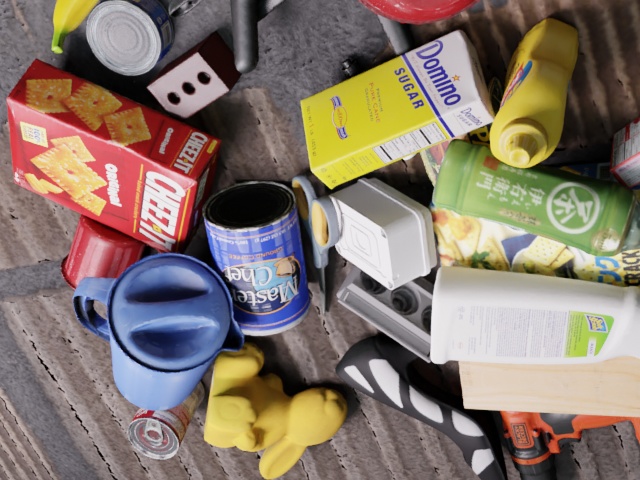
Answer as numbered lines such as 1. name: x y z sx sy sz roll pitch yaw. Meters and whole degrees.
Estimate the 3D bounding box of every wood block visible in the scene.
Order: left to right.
1. wood block: 0.260 0.126 1.150 0.206 0.090 0.090 0 124 17

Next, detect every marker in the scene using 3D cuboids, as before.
1. marker: 0.060 -0.134 1.083 0.020 0.020 0.121 -26 112 30

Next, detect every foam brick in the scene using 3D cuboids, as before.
1. foam brick: -0.127 -0.167 1.102 0.078 0.051 0.053 -28 111 31

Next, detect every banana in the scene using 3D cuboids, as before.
1. banana: -0.201 -0.268 1.049 0.198 0.037 0.070 -42 60 19

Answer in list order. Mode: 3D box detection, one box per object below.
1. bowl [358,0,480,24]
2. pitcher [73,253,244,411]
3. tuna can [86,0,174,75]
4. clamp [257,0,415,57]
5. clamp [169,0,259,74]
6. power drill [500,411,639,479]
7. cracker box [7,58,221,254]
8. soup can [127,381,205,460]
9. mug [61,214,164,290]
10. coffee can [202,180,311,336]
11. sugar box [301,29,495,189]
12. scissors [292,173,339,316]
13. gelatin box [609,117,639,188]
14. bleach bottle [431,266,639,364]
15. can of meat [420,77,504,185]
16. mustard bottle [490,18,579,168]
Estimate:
1. bowl: 0.094 -0.256 0.938 0.162 0.055 0.162 -1 125 -2
2. pitcher: -0.189 0.113 1.218 0.149 0.144 0.243 61 159 14
3. tuna can: -0.197 -0.215 1.103 0.086 0.033 0.086 9 125 13
4. clamp: 0.015 -0.271 0.993 0.164 0.036 0.210 10 128 10
5. clamp: -0.090 -0.260 1.027 0.120 0.039 0.172 30 118 23
6. power drill: 0.305 0.225 1.222 0.188 0.057 0.184 -8 120 23
7. cracker box: -0.225 -0.082 1.149 0.213 0.072 0.164 25 148 1
8. soup can: -0.193 0.218 1.353 0.068 0.102 0.068 9 126 12
9. mug: -0.235 0.014 1.241 0.117 0.093 0.082 17 123 -11
10. coffee can: -0.068 0.020 1.177 0.103 0.102 0.140 3 124 16
11. sugar box: 0.071 -0.124 1.018 0.176 0.093 0.048 -24 144 21
12. scissors: -0.008 0.001 1.191 0.096 0.016 0.202 59 161 25
13. gelatin box: 0.314 -0.094 0.993 0.030 0.073 0.089 45 124 -15
14. bleach bottle: 0.239 0.086 1.064 0.251 0.068 0.102 5 126 11
15. can of meat: 0.144 -0.102 1.055 0.084 0.057 0.102 -8 120 26
16. mustard bottle: 0.187 -0.118 0.944 0.058 0.191 0.096 25 127 0
